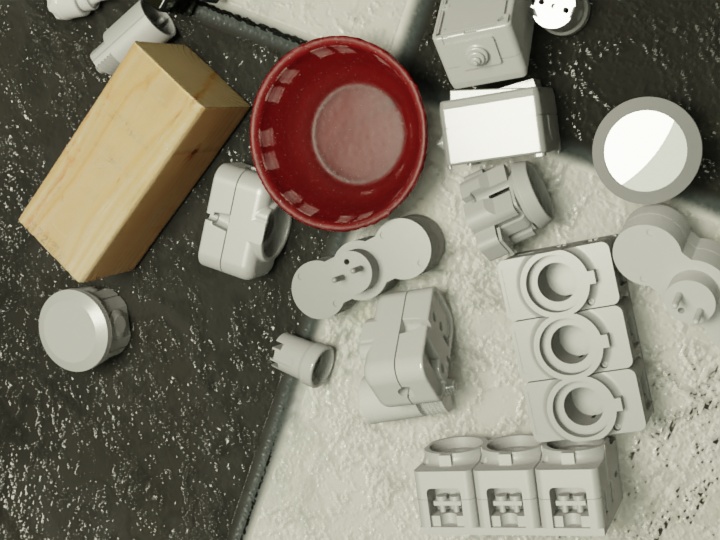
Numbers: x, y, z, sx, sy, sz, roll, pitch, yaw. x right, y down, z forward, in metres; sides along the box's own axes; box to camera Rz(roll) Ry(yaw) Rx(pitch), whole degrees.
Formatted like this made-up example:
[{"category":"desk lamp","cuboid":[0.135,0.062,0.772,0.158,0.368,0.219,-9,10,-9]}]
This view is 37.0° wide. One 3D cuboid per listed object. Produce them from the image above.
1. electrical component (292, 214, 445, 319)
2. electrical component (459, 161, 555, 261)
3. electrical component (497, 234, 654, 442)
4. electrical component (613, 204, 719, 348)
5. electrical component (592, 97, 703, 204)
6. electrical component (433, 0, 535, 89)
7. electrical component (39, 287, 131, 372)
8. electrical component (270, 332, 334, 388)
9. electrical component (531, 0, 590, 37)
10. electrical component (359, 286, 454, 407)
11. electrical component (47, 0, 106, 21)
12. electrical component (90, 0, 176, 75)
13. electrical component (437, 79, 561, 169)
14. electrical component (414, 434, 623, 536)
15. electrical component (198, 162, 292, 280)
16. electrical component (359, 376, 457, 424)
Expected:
[{"category":"electrical component","cuboid":[0.000,0.000,0.916,0.138,0.074,0.052,-26,88,24]},{"category":"electrical component","cuboid":[0.119,-0.052,0.864,0.057,0.058,0.078,-24,50,22]},{"category":"electrical component","cuboid":[0.173,0.055,0.859,0.089,0.062,0.150,-11,94,24]},{"category":"electrical component","cuboid":[0.249,0.015,0.801,0.138,0.073,0.052,38,129,4]},{"category":"electrical component","cuboid":[0.222,-0.092,0.822,0.080,0.051,0.080,4,99,22]},{"category":"electrical component","cuboid":[0.098,-0.182,0.834,0.062,0.096,0.061,-7,136,23]},{"category":"electrical component","cuboid":[-0.268,0.055,1.049,0.080,0.051,0.080,4,100,22]},{"category":"electrical component","cuboid":[-0.053,0.080,0.970,0.046,0.040,0.040,20,105,25]},{"category":"electrical component","cuboid":[0.155,-0.203,0.836,0.040,0.046,0.040,4,99,22]},{"category":"electrical component","cuboid":[0.038,0.064,0.898,0.059,0.095,0.053,-10,134,23]},{"category":"electrical component","cuboid":[-0.261,-0.255,1.008,0.061,0.035,0.035,-4,96,21]},{"category":"electrical component","cuboid":[-0.213,-0.208,0.990,0.081,0.043,0.043,-34,84,23]},{"category":"electrical component","cuboid":[0.106,-0.117,0.861,0.096,0.062,0.061,-6,96,23]},{"category":"electrical component","cuboid":[0.130,0.171,0.880,0.150,0.089,0.061,-5,96,23]},{"category":"electrical component","cuboid":[-0.100,-0.043,0.962,0.059,0.054,0.095,19,105,19]},{"category":"electrical component","cuboid":[0.045,0.106,0.931,0.081,0.043,0.043,-12,93,24]}]
